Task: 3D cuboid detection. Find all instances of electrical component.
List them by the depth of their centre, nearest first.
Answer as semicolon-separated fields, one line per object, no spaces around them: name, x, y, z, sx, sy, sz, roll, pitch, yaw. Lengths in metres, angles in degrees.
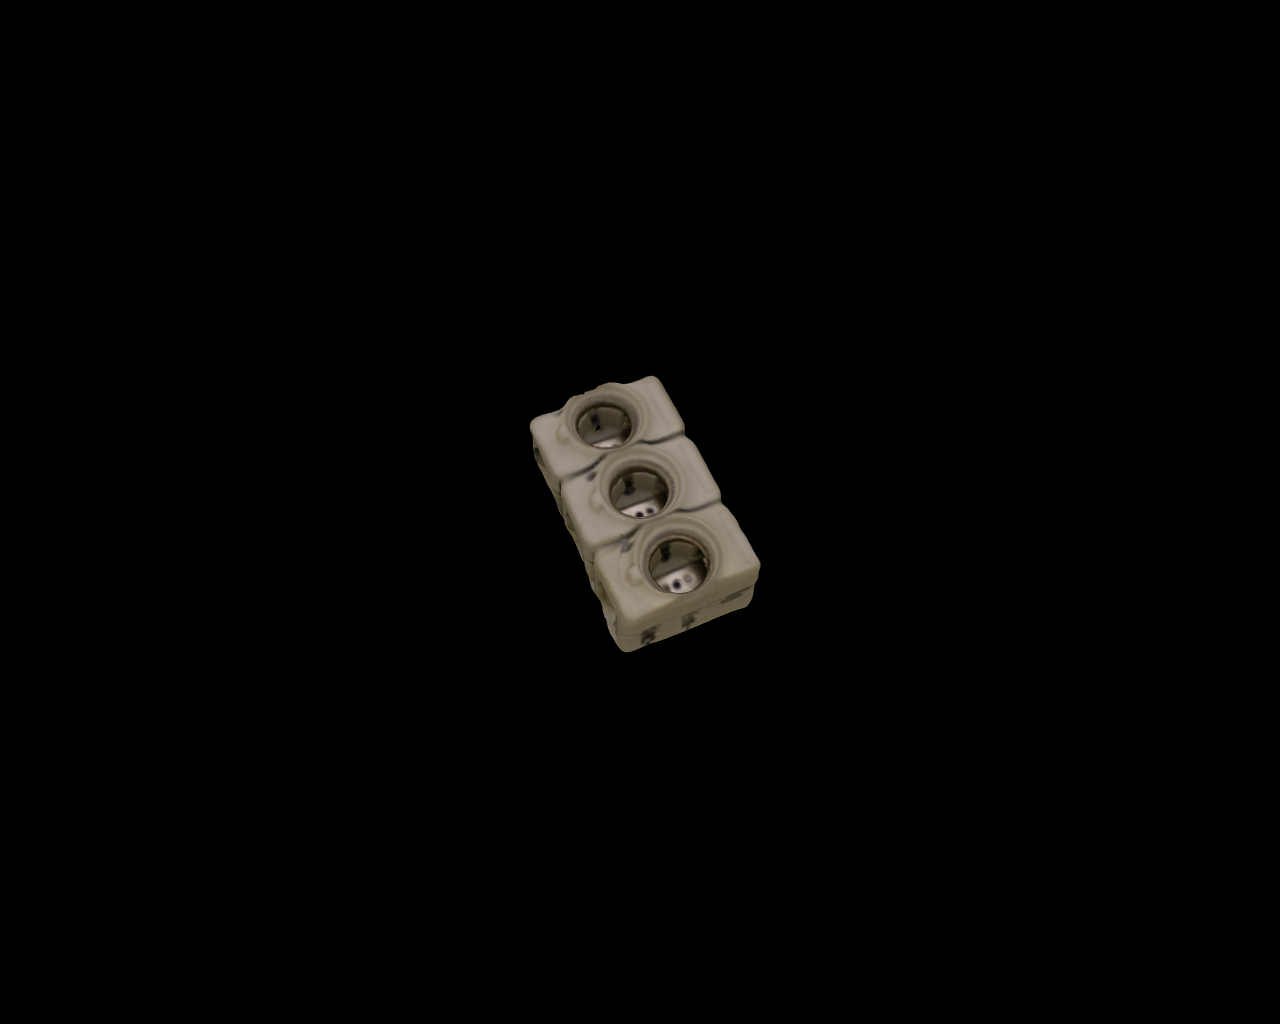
electrical component;0.001;-0.003;0.650;0.089;0.150;0.061;-21;-28;-12
